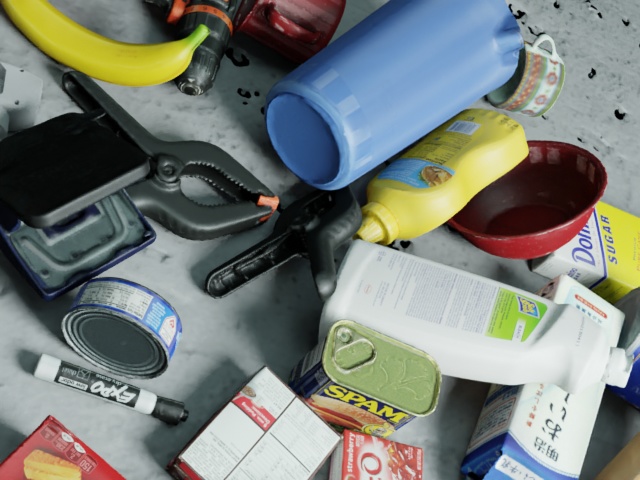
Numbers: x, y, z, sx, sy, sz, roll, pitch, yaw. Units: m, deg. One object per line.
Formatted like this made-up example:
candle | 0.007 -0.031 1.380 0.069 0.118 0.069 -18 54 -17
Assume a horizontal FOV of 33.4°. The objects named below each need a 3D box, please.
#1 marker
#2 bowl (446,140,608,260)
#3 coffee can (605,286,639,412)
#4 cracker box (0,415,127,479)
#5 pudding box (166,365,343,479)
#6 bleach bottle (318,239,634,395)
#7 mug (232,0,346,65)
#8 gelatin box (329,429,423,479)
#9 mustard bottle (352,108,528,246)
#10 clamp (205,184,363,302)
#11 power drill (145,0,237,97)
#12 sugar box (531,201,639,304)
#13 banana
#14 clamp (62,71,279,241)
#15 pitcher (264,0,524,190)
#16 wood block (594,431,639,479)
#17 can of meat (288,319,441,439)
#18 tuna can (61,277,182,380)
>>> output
marker | -0.157 0.115 0.810 0.121 0.020 0.020 22 55 -15
bowl | 0.195 -0.030 1.023 0.162 0.055 0.162 -12 34 8
coffee can | 0.334 0.124 1.005 0.140 0.103 0.102 36 52 -5
cracker box | -0.190 0.244 0.685 0.164 0.072 0.213 42 53 1
pudding box | -0.049 0.165 0.825 0.090 0.039 0.113 44 54 1
bleach bottle | 0.132 0.078 0.892 0.251 0.068 0.102 17 51 11
mug | -0.027 -0.216 1.018 0.081 0.093 0.117 28 19 -17
gelatin box | 0.044 0.204 0.855 0.073 0.030 0.089 17 56 -18
mustard bottle | 0.101 -0.053 0.993 0.191 0.096 0.058 -38 125 -27
clamp | -0.006 0.001 0.907 0.120 0.039 0.171 11 41 34
power drill | -0.167 -0.230 0.984 0.187 0.057 0.184 21 52 -19
sugar box | 0.303 0.016 1.088 0.176 0.048 0.093 22 55 -16
banana | -0.194 -0.176 0.929 0.198 0.037 0.069 15 95 5
clamp | -0.138 -0.061 0.911 0.209 0.036 0.164 9 61 -19
pitcher | 0.058 -0.149 0.991 0.145 0.149 0.242 46 57 10
wood block | 0.286 0.217 0.885 0.206 0.091 0.090 -42 86 -12
can of meat | 0.033 0.118 0.865 0.102 0.084 0.057 24 55 -14
tuna can | -0.148 0.066 0.801 0.086 0.086 0.033 29 51 -10
